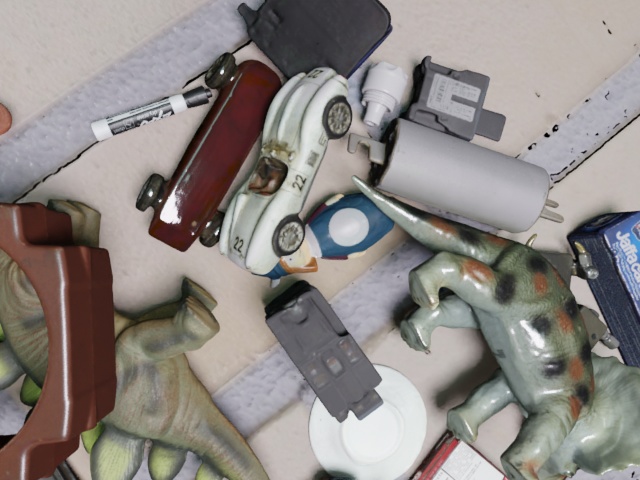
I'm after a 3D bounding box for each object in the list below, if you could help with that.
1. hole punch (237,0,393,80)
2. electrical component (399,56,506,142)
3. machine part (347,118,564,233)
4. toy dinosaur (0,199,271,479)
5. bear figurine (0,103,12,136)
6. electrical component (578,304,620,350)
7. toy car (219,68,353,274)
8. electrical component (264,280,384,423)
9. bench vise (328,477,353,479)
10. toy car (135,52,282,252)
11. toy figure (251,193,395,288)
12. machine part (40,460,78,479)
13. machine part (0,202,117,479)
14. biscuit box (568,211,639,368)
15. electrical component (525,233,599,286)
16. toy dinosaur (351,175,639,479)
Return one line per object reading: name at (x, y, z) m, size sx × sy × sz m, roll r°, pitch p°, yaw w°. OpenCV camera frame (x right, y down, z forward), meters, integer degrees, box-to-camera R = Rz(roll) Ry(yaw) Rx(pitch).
hole punch at (0.003, -0.215, 0.545) m, size 0.142 × 0.092 × 0.116 m, roll 43°, pitch 113°, yaw -9°
electrical component at (0.150, -0.139, 0.578) m, size 0.119 × 0.048 × 0.074 m, roll 20°, pitch 86°, yaw -7°
machine part at (0.144, -0.066, 0.560) m, size 0.243 × 0.079 × 0.079 m, roll 17°, pitch 86°, yaw -8°
toy dinosaur at (-0.179, 0.119, 0.493) m, size 0.471 × 0.105 × 0.198 m, roll 39°, pitch 91°, yaw 3°
bear figurine at (-0.373, -0.065, 0.449) m, size 0.120 × 0.132 × 0.196 m, roll 37°, pitch 90°, yaw 6°
electrical component at (0.292, 0.105, 0.607) m, size 0.094 × 0.021 × 0.063 m, roll 41°, pitch 83°, yaw -6°
toy car at (-0.033, -0.066, 0.499) m, size 0.056 × 0.074 × 0.201 m, roll 21°, pitch 91°, yaw -43°
electrical component at (0.005, 0.106, 0.514) m, size 0.058 × 0.115 × 0.134 m, roll -36°, pitch 95°, yaw -4°
bench vise at (0.073, 0.340, 0.492) m, size 0.241 × 0.128 × 0.224 m, roll 6°, pitch 46°, yaw -7°
toy car at (-0.103, -0.085, 0.531) m, size 0.089 × 0.053 × 0.202 m, roll 31°, pitch 85°, yaw -28°
toy figure at (-0.002, -0.003, 0.545) m, size 0.154 × 0.057 × 0.064 m, roll -24°, pitch 65°, yaw -8°
machine part at (-0.292, 0.255, 0.500) m, size 0.139 × 0.039 × 0.084 m, roll -27°, pitch 100°, yaw -10°
machine part at (-0.264, 0.075, 0.403) m, size 0.202 × 0.087 × 0.201 m, roll -3°, pitch 88°, yaw 4°
biscuit box at (0.356, 0.068, 0.599) m, size 0.059 × 0.063 × 0.202 m, roll -27°, pitch 94°, yaw -10°
electrical component at (0.248, 0.036, 0.590) m, size 0.102 × 0.045 × 0.078 m, roll 11°, pitch 86°, yaw -9°
toy dinosaur at (0.194, 0.087, 0.526) m, size 0.192 × 0.131 × 0.404 m, roll -26°, pitch 96°, yaw -22°
